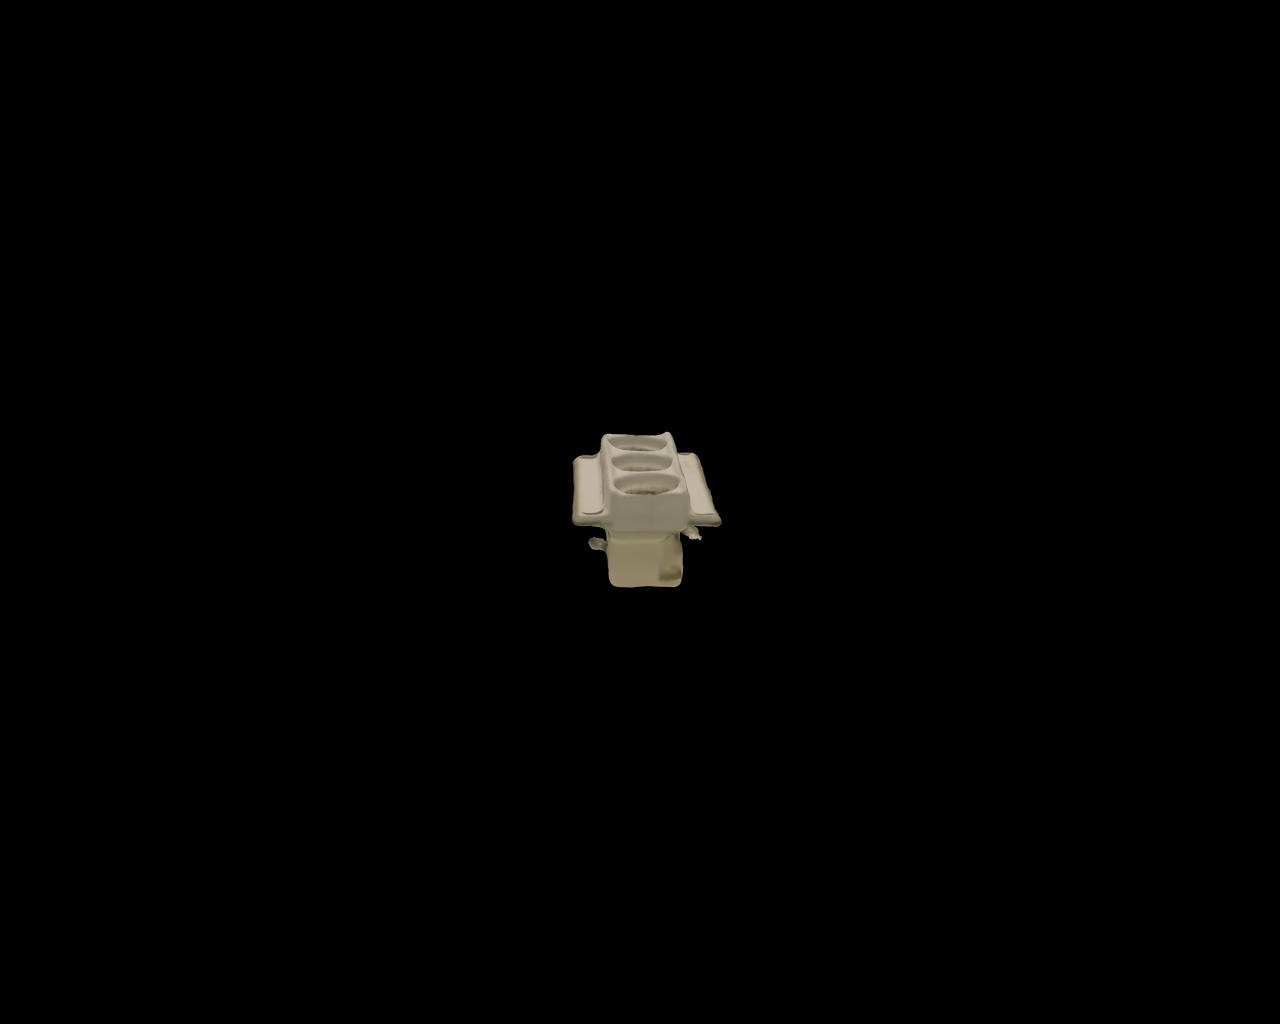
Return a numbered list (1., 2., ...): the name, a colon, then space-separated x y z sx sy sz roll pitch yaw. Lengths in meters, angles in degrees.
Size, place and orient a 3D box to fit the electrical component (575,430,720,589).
1. electrical component: 0.001 -0.003 0.650 0.079 0.063 0.121 -1 20 -3
